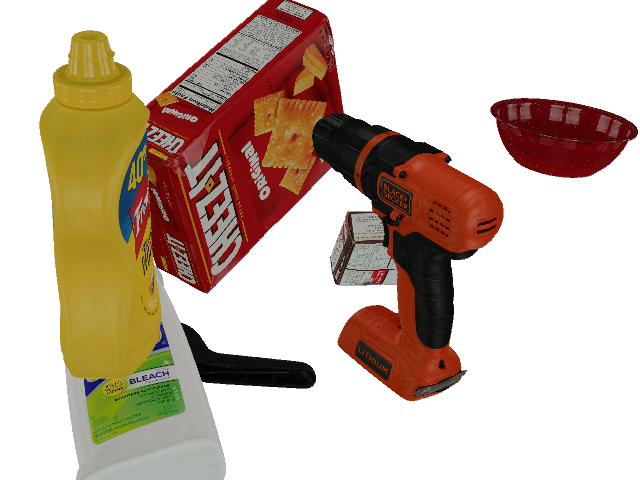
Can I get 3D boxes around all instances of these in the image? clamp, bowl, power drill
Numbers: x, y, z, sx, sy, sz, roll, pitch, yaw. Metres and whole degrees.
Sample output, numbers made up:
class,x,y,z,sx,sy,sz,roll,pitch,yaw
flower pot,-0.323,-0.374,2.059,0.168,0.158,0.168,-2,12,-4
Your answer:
class,x,y,z,sx,sy,sz,roll,pitch,yaw
clamp,-0.120,0.119,0.992,0.164,0.036,0.210,-24,42,-38
bowl,0.265,-0.110,1.183,0.162,0.055,0.162,5,23,-2
power drill,0.053,0.011,0.797,0.057,0.188,0.185,-19,36,-29

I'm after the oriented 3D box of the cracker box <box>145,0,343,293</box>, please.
class,x,y,z,sx,sy,sz,roll,pitch,yaw
cracker box,-0.067,-0.084,0.931,0.072,0.164,0.213,26,57,28

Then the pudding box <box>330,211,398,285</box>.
class,x,y,z,sx,sy,sz,roll,pitch,yaw
pudding box,0.073,0.008,1.043,0.113,0.039,0.090,-3,-30,-13

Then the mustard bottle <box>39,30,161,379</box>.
class,x,y,z,sx,sy,sz,roll,pitch,yaw
mustard bottle,-0.123,-0.023,0.598,0.058,0.192,0.096,3,31,1

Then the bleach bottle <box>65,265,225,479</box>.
class,x,y,z,sx,sy,sz,roll,pitch,yaw
bleach bottle,-0.150,0.085,0.792,0.102,0.068,0.251,-17,43,-12
